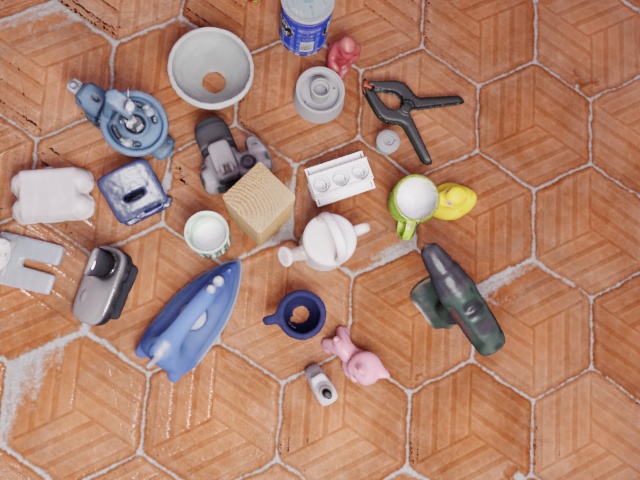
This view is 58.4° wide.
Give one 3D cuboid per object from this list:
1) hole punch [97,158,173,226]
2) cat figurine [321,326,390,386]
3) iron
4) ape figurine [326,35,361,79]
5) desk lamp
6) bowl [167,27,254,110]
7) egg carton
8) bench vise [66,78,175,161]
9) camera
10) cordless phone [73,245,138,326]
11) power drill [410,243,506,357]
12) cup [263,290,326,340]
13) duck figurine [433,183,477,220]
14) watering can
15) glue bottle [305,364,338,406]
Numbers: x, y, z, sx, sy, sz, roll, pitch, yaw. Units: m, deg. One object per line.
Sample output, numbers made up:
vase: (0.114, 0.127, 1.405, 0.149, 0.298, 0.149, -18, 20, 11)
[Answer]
hole punch: (-0.349, -0.090, 1.087, 0.109, 0.091, 0.101, -28, 86, -8)
cat figurine: (0.067, 0.224, 1.078, 0.067, 0.117, 0.128, -44, 89, -9)
iron: (-0.228, 0.133, 1.046, 0.118, 0.141, 0.258, 36, 81, 0)
ape figurine: (0.049, -0.382, 1.165, 0.078, 0.092, 0.076, -20, 85, -8)
desk lamp: (-0.585, 0.017, 0.988, 0.203, 0.213, 0.118, 13, 82, -4)
bowl: (-0.214, -0.330, 1.140, 0.167, 0.074, 0.167, 1, 83, -6)
egg carton: (-0.502, -0.084, 1.082, 0.150, 0.069, 0.107, -6, 83, -7)
bench vise: (-0.375, -0.226, 1.037, 0.207, 0.219, 0.121, 15, 82, -4)
camera: (-0.177, -0.175, 1.111, 0.143, 0.100, 0.137, -22, 85, -8)
cordless phone: (-0.399, 0.078, 1.014, 0.094, 0.185, 0.148, 16, 82, -3)
power drill: (0.240, 0.110, 1.064, 0.076, 0.208, 0.229, -38, 88, -9)
cup: (-0.050, 0.145, 1.087, 0.118, 0.095, 0.092, -10, 84, -7)
duck figurine: (0.270, -0.084, 1.153, 0.104, 0.086, 0.077, -7, 84, -7)
watering can: (0.011, 0.006, 1.061, 0.173, 0.194, 0.101, -43, 88, -9)
glue bottle: (0.005, 0.269, 1.038, 0.037, 0.173, 0.078, -31, 87, -8)
